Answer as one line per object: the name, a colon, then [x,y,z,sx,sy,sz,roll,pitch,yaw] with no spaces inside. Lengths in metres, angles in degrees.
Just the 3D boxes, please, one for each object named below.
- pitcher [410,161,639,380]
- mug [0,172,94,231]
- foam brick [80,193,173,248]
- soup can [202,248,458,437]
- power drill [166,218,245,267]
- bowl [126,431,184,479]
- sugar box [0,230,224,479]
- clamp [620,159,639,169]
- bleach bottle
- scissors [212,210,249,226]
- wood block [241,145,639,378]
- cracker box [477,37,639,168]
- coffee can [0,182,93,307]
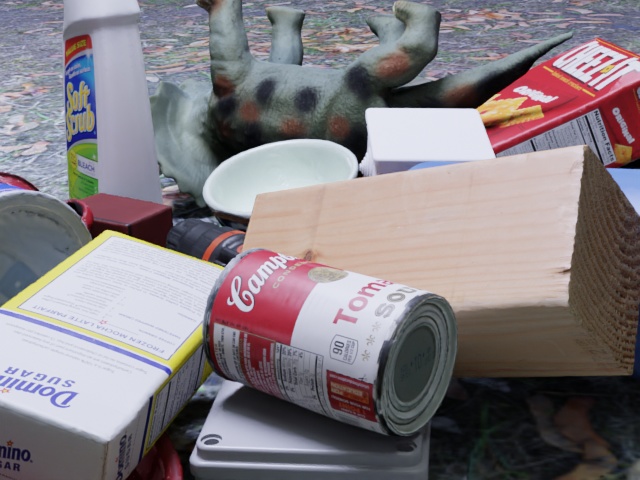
pitcher: [0.166,0.010,0.669,0.243,0.145,0.149,10,-13,37]
mug: [-0.220,0.002,0.777,0.117,0.093,0.082,-21,30,-18]
foam brick: [-0.160,-0.001,0.838,0.078,0.053,0.051,12,25,30]
soup can: [0.004,0.047,0.501,0.102,0.068,0.068,13,25,34]
power drill: [-0.107,0.037,0.720,0.187,0.057,0.185,-17,25,-35]
bowl: [-0.144,0.120,0.475,0.162,0.055,0.162,10,23,-4]
sugar box: [-0.106,0.055,0.516,0.093,0.048,0.176,18,26,11]
clamp: [0.284,-0.035,0.858,0.164,0.036,0.210,4,27,-7]
bleach bottle: [-0.181,-0.126,0.891,0.067,0.251,0.103,-15,24,-32]
scissors: [-0.005,0.001,0.762,0.201,0.016,0.096,15,-4,-29]
wood block: [0.060,0.020,0.586,0.206,0.090,0.090,-6,59,36]
cracker box: [0.183,-0.096,0.934,0.214,0.072,0.164,-25,20,3]
coffee can: [-0.212,0.010,0.621,0.141,0.103,0.102,15,27,41]
